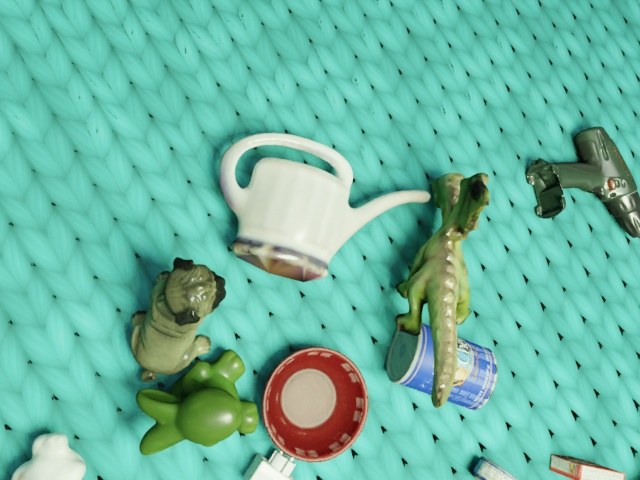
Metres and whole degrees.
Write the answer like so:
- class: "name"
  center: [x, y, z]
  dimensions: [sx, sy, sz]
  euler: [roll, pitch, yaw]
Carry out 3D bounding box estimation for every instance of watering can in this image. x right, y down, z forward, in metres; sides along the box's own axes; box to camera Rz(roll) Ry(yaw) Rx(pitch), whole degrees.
- class: "watering can"
  center: [0.002, -0.041, 0.811]
  dimensions: [0.347, 0.103, 0.227]
  euler: [17, 77, -11]

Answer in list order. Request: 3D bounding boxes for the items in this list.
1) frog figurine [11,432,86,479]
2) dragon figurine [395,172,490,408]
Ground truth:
- class: "frog figurine"
  center: [-0.336, 0.332, 0.643]
  dimensions: [0.137, 0.122, 0.159]
  euler: [8, 90, 6]
- class: "dragon figurine"
  center: [0.193, 0.017, 0.756]
  dimensions: [0.122, 0.418, 0.238]
  euler: [9, 118, 2]
